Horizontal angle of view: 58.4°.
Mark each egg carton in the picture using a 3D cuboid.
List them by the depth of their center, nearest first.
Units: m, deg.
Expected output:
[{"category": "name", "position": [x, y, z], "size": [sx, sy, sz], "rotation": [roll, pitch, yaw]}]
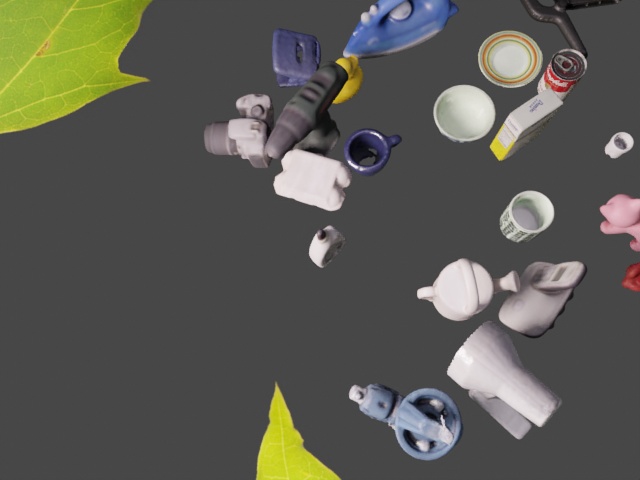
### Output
[{"category": "egg carton", "position": [-0.013, -0.123, 1.168], "size": [0.150, 0.069, 0.107], "rotation": [17, 80, 9]}]

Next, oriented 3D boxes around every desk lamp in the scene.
[{"category": "desk lamp", "position": [0.318, 0.243, 0.982], "size": [0.203, 0.213, 0.118], "rotation": [41, 84, 12]}]

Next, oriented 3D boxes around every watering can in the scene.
[{"category": "watering can", "position": [0.267, 0.084, 1.032], "size": [0.173, 0.194, 0.101], "rotation": [-29, 76, -1]}]

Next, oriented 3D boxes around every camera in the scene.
[{"category": "camera", "position": [-0.168, -0.231, 1.191], "size": [0.136, 0.101, 0.143], "rotation": [1, 78, 6]}]

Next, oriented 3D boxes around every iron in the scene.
[{"category": "iron", "position": [0.160, -0.477, 1.193], "size": [0.258, 0.141, 0.118], "rotation": [-29, 76, -1]}]

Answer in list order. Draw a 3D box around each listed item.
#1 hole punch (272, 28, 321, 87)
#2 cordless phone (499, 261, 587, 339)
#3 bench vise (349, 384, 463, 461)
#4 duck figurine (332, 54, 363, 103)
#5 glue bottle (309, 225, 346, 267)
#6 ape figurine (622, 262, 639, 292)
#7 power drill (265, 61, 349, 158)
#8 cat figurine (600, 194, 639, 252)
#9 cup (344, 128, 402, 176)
[{"category": "hole punch", "position": [-0.049, -0.391, 1.219], "size": [0.101, 0.091, 0.109], "rotation": [-2, 77, 5]}, {"category": "cordless phone", "position": [0.401, 0.101, 1.020], "size": [0.094, 0.185, 0.148], "rotation": [31, 82, 11]}, {"category": "bench vise", "position": [0.149, 0.314, 0.979], "size": [0.207, 0.220, 0.121], "rotation": [3, 78, 6]}, {"category": "duck figurine", "position": [0.045, -0.344, 1.203], "size": [0.077, 0.086, 0.104], "rotation": [43, 85, 13]}, {"category": "glue bottle", "position": [0.010, 0.004, 1.085], "size": [0.037, 0.173, 0.078], "rotation": [44, 85, 13]}, {"category": "ape figurine", "position": [0.615, 0.069, 1.055], "size": [0.076, 0.092, 0.077], "rotation": [-32, 76, -2]}, {"category": "power drill", "position": [-0.019, -0.225, 1.120], "size": [0.075, 0.208, 0.230], "rotation": [29, 82, 11]}, {"category": "cat figurine", "position": [0.583, -0.041, 1.069], "size": [0.127, 0.118, 0.067], "rotation": [29, 82, 11]}, {"category": "cup", "position": [0.108, -0.172, 1.155], "size": [0.117, 0.095, 0.091], "rotation": [-23, 76, 0]}]
